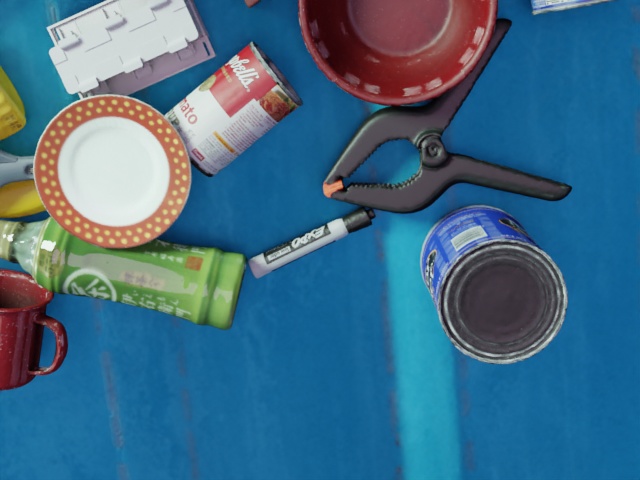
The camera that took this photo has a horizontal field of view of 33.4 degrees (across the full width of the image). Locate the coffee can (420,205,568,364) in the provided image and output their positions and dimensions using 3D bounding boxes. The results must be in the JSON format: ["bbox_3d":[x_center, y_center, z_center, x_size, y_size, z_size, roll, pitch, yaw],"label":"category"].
[{"bbox_3d":[0.142,0.034,0.898,0.103,0.140,0.103,0,103,0],"label":"coffee can"}]

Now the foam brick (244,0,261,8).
[{"bbox_3d":[-0.057,-0.239,0.883,0.053,0.051,0.078,-31,101,7],"label":"foam brick"}]

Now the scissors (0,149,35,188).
[{"bbox_3d":[-0.253,-0.075,0.889,0.201,0.016,0.096,-17,121,-1],"label":"scissors"}]

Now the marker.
[{"bbox_3d":[-0.006,0.001,0.953,0.121,0.020,0.020,-25,102,6],"label":"marker"}]

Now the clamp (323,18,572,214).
[{"bbox_3d":[0.106,-0.073,0.925,0.210,0.036,0.164,-28,95,6],"label":"clamp"}]

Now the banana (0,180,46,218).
[{"bbox_3d":[-0.241,-0.061,0.931,0.198,0.037,0.069,-16,102,4],"label":"banana"}]

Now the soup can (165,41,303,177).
[{"bbox_3d":[-0.074,-0.110,0.904,0.102,0.068,0.068,-38,100,9],"label":"soup can"}]

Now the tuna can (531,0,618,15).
[{"bbox_3d":[0.214,-0.208,0.871,0.086,0.086,0.034,-9,100,2],"label":"tuna can"}]

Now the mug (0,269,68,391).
[{"bbox_3d":[-0.274,0.083,0.936,0.117,0.093,0.081,15,108,12],"label":"mug"}]

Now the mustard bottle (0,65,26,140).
[{"bbox_3d":[-0.354,-0.096,0.900,0.191,0.058,0.096,-27,126,0],"label":"mustard bottle"}]

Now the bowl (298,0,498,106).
[{"bbox_3d":[0.065,-0.195,0.886,0.162,0.055,0.162,2,105,6],"label":"bowl"}]
